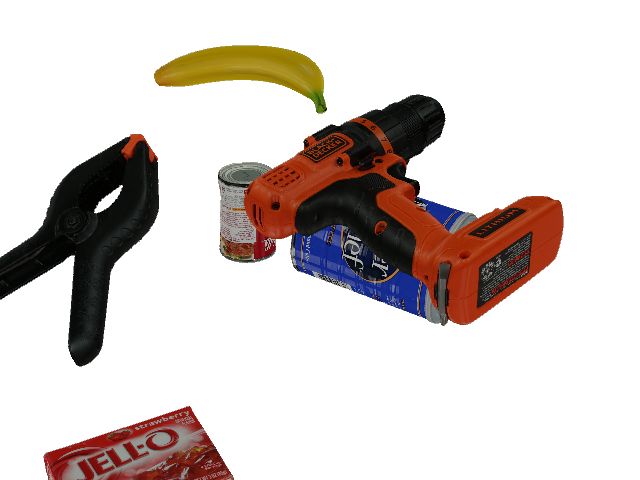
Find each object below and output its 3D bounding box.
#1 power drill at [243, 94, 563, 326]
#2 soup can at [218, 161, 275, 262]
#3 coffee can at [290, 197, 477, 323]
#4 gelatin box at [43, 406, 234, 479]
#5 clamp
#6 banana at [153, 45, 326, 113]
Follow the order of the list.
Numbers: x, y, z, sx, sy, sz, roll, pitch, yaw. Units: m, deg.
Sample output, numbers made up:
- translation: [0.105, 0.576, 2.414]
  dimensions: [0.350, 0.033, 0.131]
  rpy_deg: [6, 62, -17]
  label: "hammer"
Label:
- translation: [0.069, -0.029, 0.731]
  dimensions: [0.184, 0.057, 0.188]
  rpy_deg: [-34, 45, -30]
  label: "power drill"
- translation: [-0.087, -0.034, 1.263]
  dimensions: [0.068, 0.102, 0.068]
  rpy_deg: [0, 28, 0]
  label: "soup can"
- translation: [0.059, 0.004, 0.965]
  dimensions: [0.140, 0.103, 0.102]
  rpy_deg: [20, 8, 22]
  label: "coffee can"
- translation: [-0.100, 0.132, 0.585]
  dimensions: [0.089, 0.030, 0.073]
  rpy_deg: [-15, 28, -20]
  label: "gelatin box"
- translation: [-0.172, -0.001, 0.728]
  dimensions: [0.120, 0.171, 0.039]
  rpy_deg: [13, -31, 17]
  label: "clamp"
- translation: [-0.076, -0.178, 1.118]
  dimensions: [0.198, 0.037, 0.069]
  rpy_deg: [11, 44, 19]
  label: "banana"
